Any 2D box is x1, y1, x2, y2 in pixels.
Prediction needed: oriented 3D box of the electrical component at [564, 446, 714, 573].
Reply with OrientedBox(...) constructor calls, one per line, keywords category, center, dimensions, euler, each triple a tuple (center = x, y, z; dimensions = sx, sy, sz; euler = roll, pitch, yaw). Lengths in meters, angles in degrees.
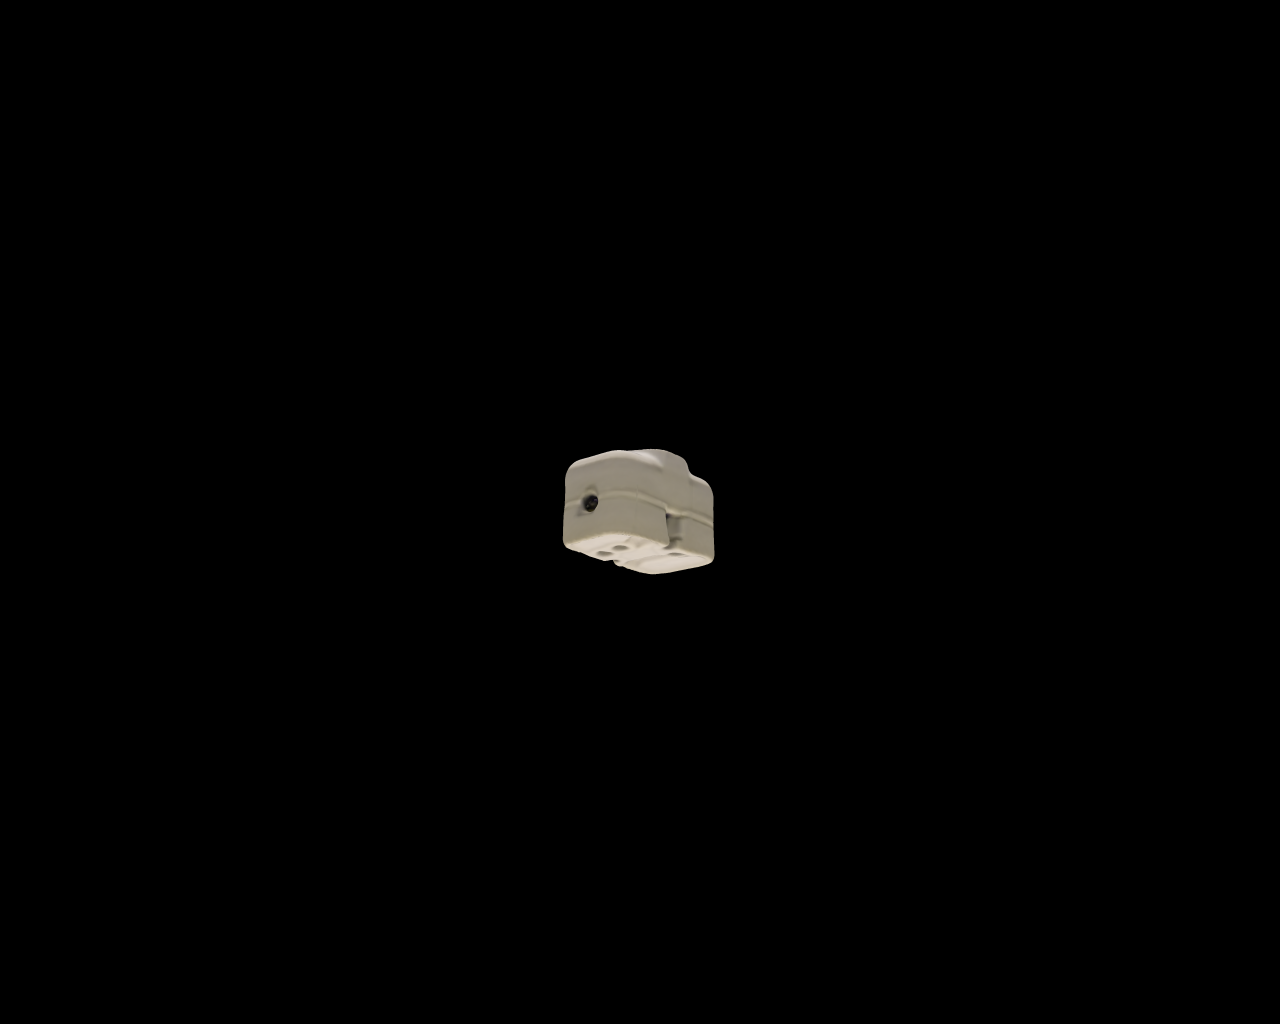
OrientedBox(category="electrical component", center=(0.001, -0.003, 0.650), dimensions=(0.053, 0.059, 0.095), euler=(-14, -22, 38))
